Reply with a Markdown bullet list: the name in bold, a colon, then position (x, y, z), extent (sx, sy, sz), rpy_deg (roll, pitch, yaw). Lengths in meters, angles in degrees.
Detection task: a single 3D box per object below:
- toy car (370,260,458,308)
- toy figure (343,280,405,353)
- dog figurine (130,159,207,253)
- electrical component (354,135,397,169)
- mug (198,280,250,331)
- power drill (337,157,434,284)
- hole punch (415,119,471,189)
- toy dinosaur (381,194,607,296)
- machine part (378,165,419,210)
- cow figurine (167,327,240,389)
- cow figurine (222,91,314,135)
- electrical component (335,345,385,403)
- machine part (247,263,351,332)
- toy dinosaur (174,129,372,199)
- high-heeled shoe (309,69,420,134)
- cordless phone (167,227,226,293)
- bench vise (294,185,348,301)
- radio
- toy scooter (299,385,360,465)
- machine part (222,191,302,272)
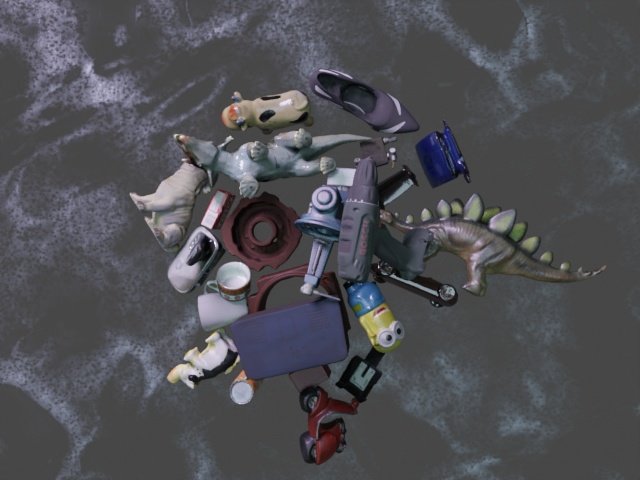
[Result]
- **toy car**: position (0.200, 0.089, 1.155), extent (0.202, 0.089, 0.053), rpy_deg (23, 78, 7)
- **toy figure**: position (0.117, 0.158, 1.170), extent (0.082, 0.089, 0.180), rpy_deg (-34, 79, 1)
- **dog figurine**: position (-0.303, -0.081, 1.212), extent (0.190, 0.121, 0.172), rpy_deg (-30, 131, -16)
- **electrical component**: position (0.124, -0.186, 1.181), extent (0.102, 0.045, 0.078), rpy_deg (-8, 91, 6)
- **mug**: position (-0.215, 0.143, 1.211), extent (0.107, 0.080, 0.109), rpy_deg (-8, 76, -4)
- **power drill**: position (0.127, -0.019, 1.029), extent (0.086, 0.207, 0.232), rpy_deg (6, 78, 46)
- **hole punch**: position (0.258, -0.173, 1.137), extent (0.092, 0.116, 0.142), rpy_deg (-20, 88, 14)
- **toy dinosaur**: position (0.345, 0.018, 1.130), extent (0.472, 0.105, 0.198), rpy_deg (24, 93, 6)
- **machine part**: position (0.145, -0.111, 1.174), extent (0.139, 0.039, 0.084), rpy_deg (-29, 114, 0)
- **cow figurine**: position (-0.261, 0.284, 1.220), extent (0.167, 0.068, 0.098), rpy_deg (-41, 93, 6)
- **cow figurine**: position (-0.116, -0.275, 1.165), extent (0.195, 0.127, 0.085), rpy_deg (-9, 87, 4)
- **electrical component**: position (0.096, 0.288, 1.185), extent (0.075, 0.047, 0.119), rpy_deg (33, 64, 2)
- **machine part**: position (-0.046, 0.160, 1.184), extent (0.201, 0.087, 0.201), rpy_deg (-16, 88, 6)
- **toy dinosaur**: position (-0.103, -0.176, 1.152), extent (0.405, 0.192, 0.131), rpy_deg (-11, 109, -28)
- **high-heeled shoe**: position (0.097, -0.294, 1.132), extent (0.249, 0.145, 0.086), rpy_deg (21, 94, 7)
- **cordless phone**: position (-0.275, 0.054, 1.154), extent (0.089, 0.184, 0.146), rpy_deg (36, 94, -9)
- **bench vise**: position (0.008, -0.001, 1.095), extent (0.129, 0.223, 0.240), rpy_deg (15, 78, 2)
- **radio**: position (-0.056, 0.200, 1.108), extent (0.230, 0.073, 0.131), rpy_deg (-15, 90, 7)
- **toy scooter**: position (0.024, 0.403, 1.185), extent (0.135, 0.075, 0.183), rpy_deg (-4, 102, -18)
- **machine part**: position (-0.126, -0.019, 1.205), extent (0.179, 0.056, 0.179), rpy_deg (0, 91, 5)
